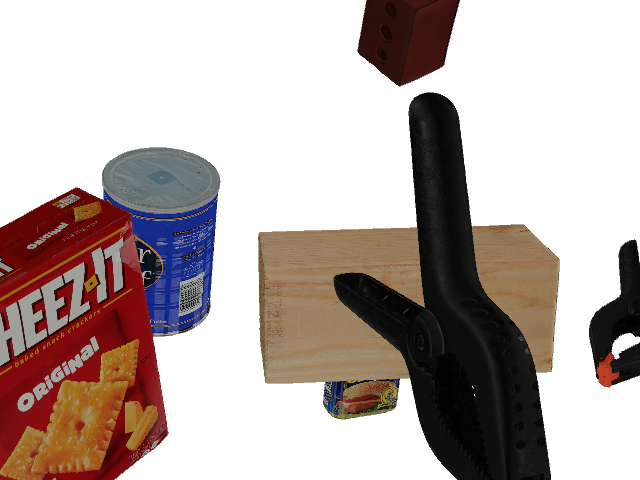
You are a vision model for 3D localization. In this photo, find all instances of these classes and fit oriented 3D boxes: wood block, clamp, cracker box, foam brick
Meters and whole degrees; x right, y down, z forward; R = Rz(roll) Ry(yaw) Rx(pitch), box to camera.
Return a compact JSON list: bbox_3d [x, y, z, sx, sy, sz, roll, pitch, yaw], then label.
[{"bbox_3d":[0.059,0.045,0.785,0.206,0.090,0.091,-2,17,-6],"label":"wood block"},{"bbox_3d":[0.293,0.063,0.981,0.171,0.039,0.120,-35,39,-26],"label":"clamp"},{"bbox_3d":[-0.197,0.095,0.762,0.072,0.214,0.163,21,40,33],"label":"cracker box"},{"bbox_3d":[0.066,0.040,0.543,0.036,0.165,0.210,-6,46,-22],"label":"clamp"},{"bbox_3d":[0.068,-0.169,0.823,0.051,0.078,0.053,-31,60,-29],"label":"foam brick"}]

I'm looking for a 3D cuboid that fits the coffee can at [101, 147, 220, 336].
[{"bbox_3d":[-0.146,0.001,0.968,0.102,0.140,0.103,5,34,-4],"label":"coffee can"}]

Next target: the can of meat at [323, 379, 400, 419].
[{"bbox_3d":[0.055,0.180,1.386,0.102,0.084,0.057,-5,26,-22],"label":"can of meat"}]
